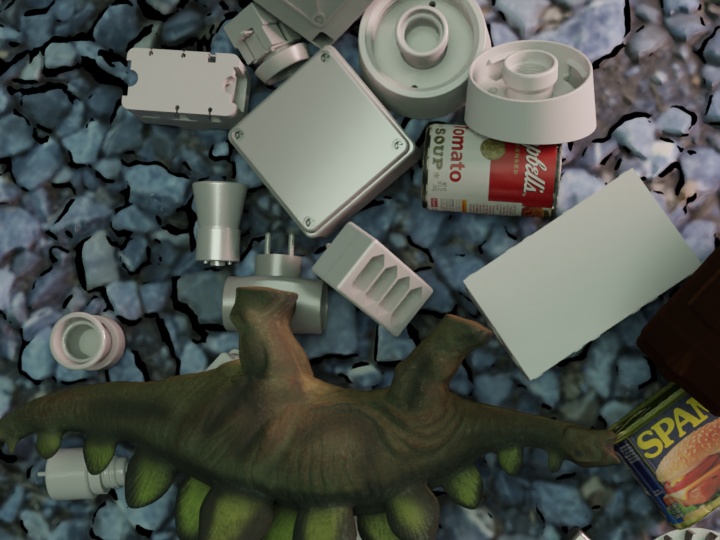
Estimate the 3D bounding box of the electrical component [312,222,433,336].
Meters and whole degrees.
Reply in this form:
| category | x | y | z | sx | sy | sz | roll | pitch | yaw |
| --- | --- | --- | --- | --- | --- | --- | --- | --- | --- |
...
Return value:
| category | x | y | z | sx | sy | sz | roll | pitch | yaw |
| --- | --- | --- | --- | --- | --- | --- | --- | --- | --- |
| electrical component | 0.000 | 0.000 | 0.828 | 0.047 | 0.083 | 0.076 | -52 | 43 | -1 |

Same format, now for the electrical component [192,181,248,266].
| category | x | y | z | sx | sy | sz | roll | pitch | yaw |
| --- | --- | --- | --- | --- | --- | --- | --- | --- | --- |
| electrical component | -0.112 | -0.036 | 0.855 | 0.044 | 0.044 | 0.065 | 2 | 89 | 6 |

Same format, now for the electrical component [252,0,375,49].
| category | x | y | z | sx | sy | sz | roll | pitch | yaw |
| --- | --- | --- | --- | --- | --- | --- | --- | --- | --- |
| electrical component | -0.034 | -0.242 | 0.818 | 0.109 | 0.056 | 0.109 | 33 | 129 | -23 |

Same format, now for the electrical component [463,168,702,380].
| category | x | y | z | sx | sy | sz | roll | pitch | yaw |
| --- | --- | --- | --- | --- | --- | --- | --- | --- | --- |
| electrical component | 0.164 | 0.006 | 0.811 | 0.150 | 0.061 | 0.089 | -34 | 82 | 1 |

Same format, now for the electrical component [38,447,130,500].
| category | x | y | z | sx | sy | sz | roll | pitch | yaw |
| --- | --- | --- | --- | --- | --- | --- | --- | --- | --- |
| electrical component | -0.209 | 0.159 | 0.843 | 0.078 | 0.040 | 0.040 | -4 | 83 | 5 |

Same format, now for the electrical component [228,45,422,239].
| category | x | y | z | sx | sy | sz | roll | pitch | yaw |
| --- | --- | --- | --- | --- | --- | --- | --- | --- | --- |
| electrical component | -0.027 | -0.098 | 0.840 | 0.109 | 0.056 | 0.108 | -40 | 81 | 9 |

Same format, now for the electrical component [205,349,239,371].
| category | x | y | z | sx | sy | sz | roll | pitch | yaw |
| --- | --- | --- | --- | --- | --- | --- | --- | --- | --- |
| electrical component | -0.099 | 0.121 | 0.832 | 0.100 | 0.048 | 0.099 | 42 | 90 | 8 |

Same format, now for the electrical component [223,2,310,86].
| category | x | y | z | sx | sy | sz | roll | pitch | yaw |
| --- | --- | --- | --- | --- | --- | --- | --- | --- | --- |
| electrical component | -0.071 | -0.182 | 0.860 | 0.048 | 0.066 | 0.055 | -31 | 89 | 37 |

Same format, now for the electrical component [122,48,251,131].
| category | x | y | z | sx | sy | sz | roll | pitch | yaw |
| --- | --- | --- | --- | --- | --- | --- | --- | --- | --- |
| electrical component | -0.137 | -0.143 | 0.861 | 0.089 | 0.056 | 0.050 | 5 | 84 | 7 |

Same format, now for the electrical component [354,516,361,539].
| category | x | y | z | sx | sy | sz | roll | pitch | yaw |
| --- | --- | --- | --- | --- | --- | --- | --- | --- | --- |
| electrical component | -0.020 | 0.188 | 0.810 | 0.062 | 0.061 | 0.096 | -33 | 81 | 2 |

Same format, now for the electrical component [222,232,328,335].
| category | x | y | z | sx | sy | sz | roll | pitch | yaw |
| --- | --- | --- | --- | --- | --- | --- | --- | --- | --- |
| electrical component | -0.065 | 0.010 | 0.843 | 0.077 | 0.043 | 0.079 | 2 | 83 | 6 |

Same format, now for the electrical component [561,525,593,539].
| category | x | y | z | sx | sy | sz | roll | pitch | yaw |
| --- | --- | --- | --- | --- | --- | --- | --- | --- | --- |
| electrical component | 0.156 | 0.229 | 0.780 | 0.047 | 0.076 | 0.065 | 42 | 89 | 9 |

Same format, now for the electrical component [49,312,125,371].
| category | x | y | z | sx | sy | sz | roll | pitch | yaw |
| --- | --- | --- | --- | --- | --- | --- | --- | --- | --- |
| electrical component | -0.213 | 0.057 | 0.847 | 0.045 | 0.055 | 0.045 | -1 | 84 | 6 |

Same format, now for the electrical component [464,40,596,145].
| category | x | y | z | sx | sy | sz | roll | pitch | yaw |
| --- | --- | --- | --- | --- | --- | --- | --- | --- | --- |
| electrical component | 0.127 | -0.128 | 0.803 | 0.099 | 0.064 | 0.099 | -4 | 40 | 3 |

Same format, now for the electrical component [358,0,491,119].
| category | x | y | z | sx | sy | sz | roll | pitch | yaw |
| --- | --- | --- | --- | --- | --- | --- | --- | --- | --- |
| electrical component | 0.049 | -0.178 | 0.843 | 0.108 | 0.060 | 0.108 | -1 | 84 | 6 |
